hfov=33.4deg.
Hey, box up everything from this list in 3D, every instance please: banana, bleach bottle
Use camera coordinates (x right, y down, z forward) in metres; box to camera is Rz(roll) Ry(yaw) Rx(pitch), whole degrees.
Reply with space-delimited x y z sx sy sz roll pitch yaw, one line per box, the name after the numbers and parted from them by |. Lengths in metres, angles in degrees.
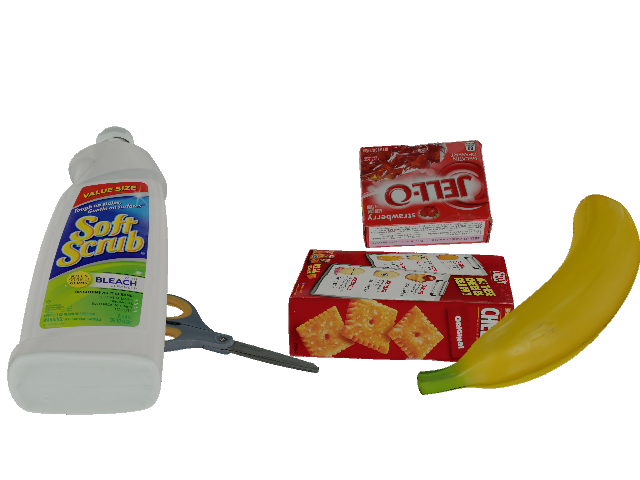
0.129 0.022 0.561 0.070 0.037 0.197 12 35 38 | banana
-0.163 0.007 0.780 0.102 0.251 0.068 1 -45 -9 | bleach bottle

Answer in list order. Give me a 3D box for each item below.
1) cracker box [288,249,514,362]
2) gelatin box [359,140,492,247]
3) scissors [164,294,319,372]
0.083 0.066 1.087 0.214 0.072 0.164 2 16 6 | cracker box
0.073 -0.033 0.754 0.089 0.073 0.030 -3 -37 3 | gelatin box
-0.099 0.088 1.030 0.201 0.016 0.096 6 30 1 | scissors
